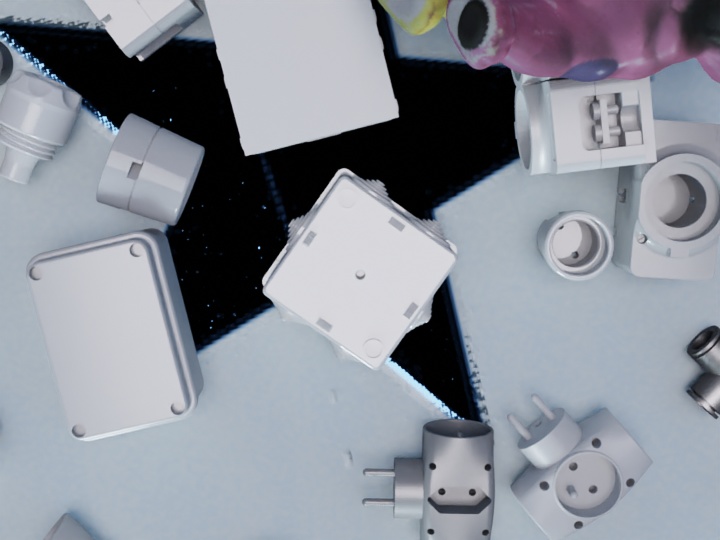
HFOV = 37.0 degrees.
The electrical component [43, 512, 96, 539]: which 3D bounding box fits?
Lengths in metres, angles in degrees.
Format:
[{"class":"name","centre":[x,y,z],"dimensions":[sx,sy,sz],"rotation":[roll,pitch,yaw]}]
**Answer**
[{"class":"electrical component","centre":[-0.168,0.186,0.664],"dimensions":[0.065,0.044,0.044],"rotation":[37,95,-10]}]

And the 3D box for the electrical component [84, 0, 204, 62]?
[{"class":"electrical component","centre":[-0.134,-0.173,0.614],"dimensions":[0.056,0.050,0.089],"rotation":[-36,96,4]}]

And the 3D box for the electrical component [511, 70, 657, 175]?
[{"class":"electrical component","centre":[0.117,-0.132,0.602],"dimensions":[0.062,0.089,0.150],"rotation":[-7,97,0]}]

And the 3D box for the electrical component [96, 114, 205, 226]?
[{"class":"electrical component","centre":[-0.121,-0.057,0.627],"dimensions":[0.047,0.055,0.055],"rotation":[21,96,-7]}]

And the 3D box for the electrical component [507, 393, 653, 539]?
[{"class":"electrical component","centre":[0.123,0.111,0.655],"dimensions":[0.077,0.044,0.079],"rotation":[-41,95,4]}]

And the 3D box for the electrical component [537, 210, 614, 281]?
[{"class":"electrical component","centre":[0.126,-0.016,0.638],"dimensions":[0.040,0.046,0.040],"rotation":[0,97,-1]}]

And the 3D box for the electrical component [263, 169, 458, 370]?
[{"class":"electrical component","centre":[0.000,0.000,0.638],"dimensions":[0.100,0.048,0.099],"rotation":[35,95,-5]}]

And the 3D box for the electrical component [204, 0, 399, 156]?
[{"class":"electrical component","centre":[-0.039,-0.148,0.612],"dimensions":[0.089,0.061,0.150],"rotation":[-14,97,1]}]

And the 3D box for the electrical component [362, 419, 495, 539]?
[{"class":"electrical component","centre":[0.041,0.133,0.658],"dimensions":[0.079,0.043,0.077],"rotation":[1,97,0]}]

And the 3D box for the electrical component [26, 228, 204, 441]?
[{"class":"electrical component","centre":[-0.143,0.037,0.637],"dimensions":[0.078,0.057,0.113],"rotation":[-13,97,1]}]

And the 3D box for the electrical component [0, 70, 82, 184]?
[{"class":"electrical component","centre":[-0.192,-0.082,0.628],"dimensions":[0.043,0.043,0.062],"rotation":[23,97,-3]}]

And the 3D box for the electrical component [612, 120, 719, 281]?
[{"class":"electrical component","centre":[0.182,-0.042,0.631],"dimensions":[0.050,0.055,0.089],"rotation":[3,97,-1]}]
